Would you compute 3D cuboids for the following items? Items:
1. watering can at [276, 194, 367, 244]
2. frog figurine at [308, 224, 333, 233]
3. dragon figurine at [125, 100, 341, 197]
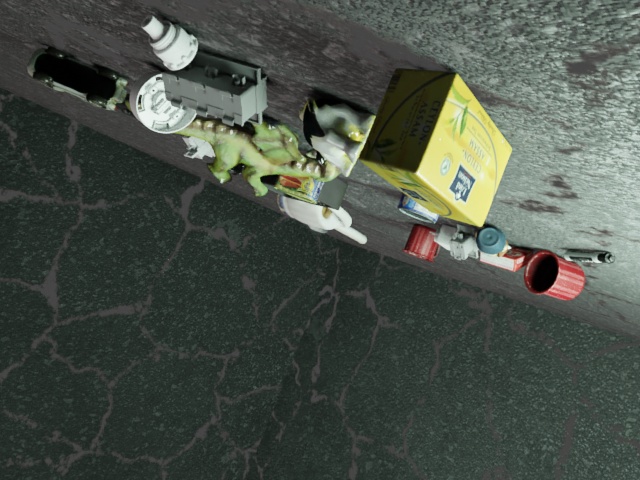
[{"bbox_3d":[0.005,-0.079,1.564,0.226,0.105,0.342,20,168,32],"label":"watering can"},{"bbox_3d":[-0.025,-0.089,1.728,0.160,0.122,0.138,8,-169,23],"label":"frog figurine"},{"bbox_3d":[-0.135,-0.188,0.956,0.407,0.124,0.241,21,161,-33],"label":"dragon figurine"}]
